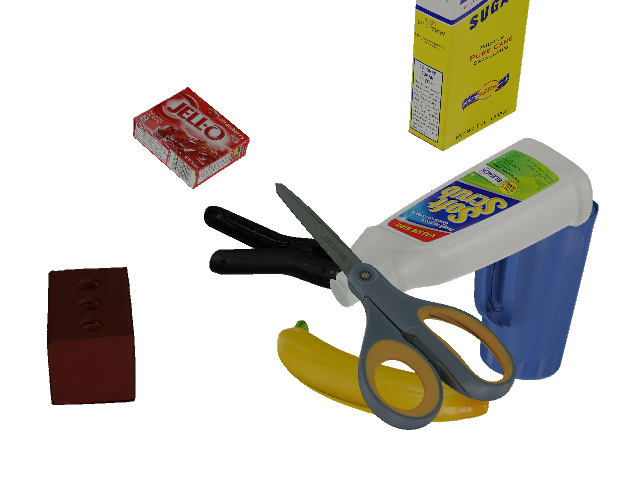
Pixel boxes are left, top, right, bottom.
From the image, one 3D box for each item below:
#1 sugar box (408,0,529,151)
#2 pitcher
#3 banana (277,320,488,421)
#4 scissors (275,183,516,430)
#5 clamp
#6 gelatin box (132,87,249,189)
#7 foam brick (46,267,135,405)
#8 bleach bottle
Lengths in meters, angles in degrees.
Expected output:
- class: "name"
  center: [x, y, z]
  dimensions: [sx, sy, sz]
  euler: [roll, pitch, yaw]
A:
- class: "sugar box"
  center: [0.117, -0.165, 0.821]
  dimensions: [0.093, 0.176, 0.048]
  euler: [-31, 50, -30]
- class: "pitcher"
  center: [0.265, 0.056, 1.375]
  dimensions: [0.149, 0.243, 0.145]
  euler: [5, 23, 3]
- class: "banana"
  center: [0.031, 0.099, 0.812]
  dimensions: [0.198, 0.037, 0.069]
  euler: [21, 38, 39]
- class: "scissors"
  center: [0.019, 0.039, 0.625]
  dimensions: [0.202, 0.016, 0.096]
  euler: [33, 53, 24]
- class: "clamp"
  center: [-0.031, 0.020, 1.159]
  dimensions: [0.210, 0.036, 0.164]
  euler: [16, 18, -6]
- class: "gelatin box"
  center: [-0.126, -0.101, 1.032]
  dimensions: [0.073, 0.089, 0.030]
  euler: [-37, -21, -35]
- class: "foam brick"
  center: [-0.146, 0.060, 0.679]
  dimensions: [0.053, 0.051, 0.078]
  euler: [-2, 33, -13]
- class: "bleach bottle"
  center: [0.124, -0.005, 0.985]
  dimensions: [0.250, 0.068, 0.103]
  euler: [-29, 45, -19]
